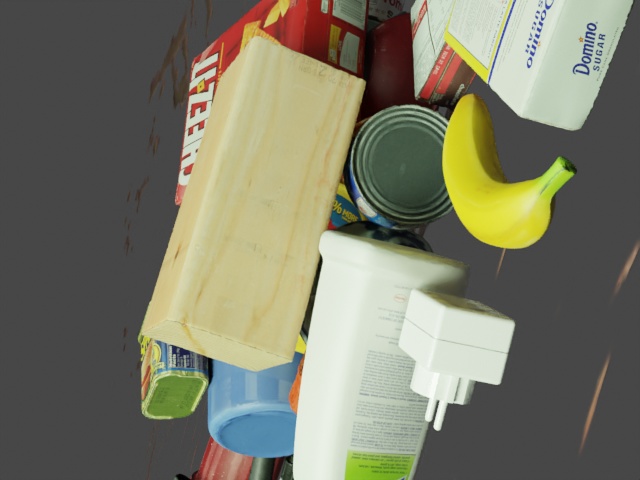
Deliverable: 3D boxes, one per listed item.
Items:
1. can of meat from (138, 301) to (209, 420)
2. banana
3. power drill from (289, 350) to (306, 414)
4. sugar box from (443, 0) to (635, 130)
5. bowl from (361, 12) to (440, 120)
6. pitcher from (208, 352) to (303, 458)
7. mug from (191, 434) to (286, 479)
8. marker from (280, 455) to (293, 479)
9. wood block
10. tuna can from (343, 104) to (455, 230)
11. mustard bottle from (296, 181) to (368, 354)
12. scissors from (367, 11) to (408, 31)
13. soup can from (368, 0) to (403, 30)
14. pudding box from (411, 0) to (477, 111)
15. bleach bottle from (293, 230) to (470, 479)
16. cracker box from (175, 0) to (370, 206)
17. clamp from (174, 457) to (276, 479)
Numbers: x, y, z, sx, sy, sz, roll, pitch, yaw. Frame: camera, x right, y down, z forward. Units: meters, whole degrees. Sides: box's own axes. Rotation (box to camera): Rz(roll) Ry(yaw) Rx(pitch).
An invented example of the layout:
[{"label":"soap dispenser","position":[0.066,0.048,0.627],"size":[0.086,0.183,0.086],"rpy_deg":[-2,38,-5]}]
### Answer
[{"label":"can of meat","position":[-0.141,0.115,1.027],"size":[0.102,0.057,0.084],"rpy_deg":[118,151,-52]},{"label":"banana","position":[0.107,-0.039,0.654],"size":[0.070,0.037,0.198],"rpy_deg":[-55,18,11]},{"label":"power drill","position":[0.019,0.127,0.843],"size":[0.187,0.057,0.185],"rpy_deg":[-89,14,-51]},{"label":"sugar box","position":[0.126,-0.137,0.636],"size":[0.176,0.048,0.093],"rpy_deg":[-111,35,-63]},{"label":"bowl","position":[0.058,-0.130,0.923],"size":[0.162,0.055,0.162],"rpy_deg":[-168,90,-78]},{"label":"pitcher","position":[-0.059,0.089,1.060],"size":[0.149,0.145,0.243],"rpy_deg":[100,172,-53]},{"label":"mug","position":[-0.074,0.228,1.131],"size":[0.117,0.093,0.081],"rpy_deg":[-1,-68,-65]},{"label":"marker","position":[-0.040,0.265,1.062],"size":[0.020,0.020,0.121],"rpy_deg":[-105,30,-66]},{"label":"wood block","position":[-0.046,-0.023,0.747],"size":[0.091,0.090,0.206],"rpy_deg":[151,136,-67]},{"label":"tuna can","position":[0.060,-0.050,0.755],"size":[0.034,0.086,0.086],"rpy_deg":[146,135,-76]},{"label":"mustard bottle","position":[-0.006,0.001,0.973],"size":[0.058,0.096,0.191],"rpy_deg":[-23,44,62]},{"label":"scissors","position":[0.040,-0.176,1.048],"size":[0.016,0.096,0.202],"rpy_deg":[61,176,5]},{"label":"soup can","position":[0.051,-0.255,1.048],"size":[0.069,0.068,0.102],"rpy_deg":[160,121,-76]},{"label":"pudding box","position":[0.101,-0.168,0.798],"size":[0.090,0.039,0.113],"rpy_deg":[117,160,-48]},{"label":"bleach bottle","position":[0.023,0.126,0.706],"size":[0.068,0.102,0.251],"rpy_deg":[19,96,59]},{"label":"cracker box","position":[-0.047,-0.127,0.950],"size":[0.214,0.072,0.164],"rpy_deg":[-26,53,51]},{"label":"clamp","position":[-0.070,0.282,1.038],"size":[0.120,0.039,0.171],"rpy_deg":[-37,66,24]}]
